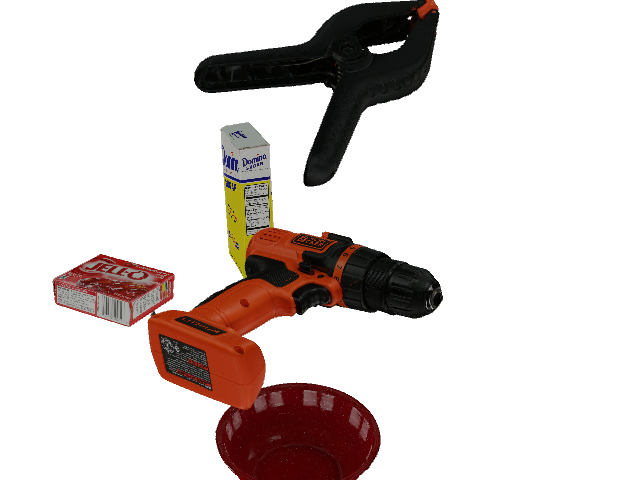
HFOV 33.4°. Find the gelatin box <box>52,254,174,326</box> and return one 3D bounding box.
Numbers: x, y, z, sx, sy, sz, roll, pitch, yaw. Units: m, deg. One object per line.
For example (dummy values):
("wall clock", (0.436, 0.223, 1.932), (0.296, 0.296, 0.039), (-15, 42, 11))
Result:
("gelatin box", (-0.194, 0.045, 1.006), (0.089, 0.030, 0.073), (14, 24, 23))

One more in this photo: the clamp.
("clamp", (0.018, -0.102, 0.688), (0.171, 0.120, 0.039), (-27, -24, -19))

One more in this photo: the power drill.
("power drill", (-0.024, 0.056, 0.822), (0.185, 0.057, 0.187), (12, 31, 37))

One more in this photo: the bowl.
("bowl", (-0.022, 0.211, 1.055), (0.162, 0.055, 0.162), (1, 30, 0))

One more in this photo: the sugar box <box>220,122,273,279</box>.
("sugar box", (-0.090, -0.048, 1.318), (0.048, 0.176, 0.093), (-12, 26, -16))
